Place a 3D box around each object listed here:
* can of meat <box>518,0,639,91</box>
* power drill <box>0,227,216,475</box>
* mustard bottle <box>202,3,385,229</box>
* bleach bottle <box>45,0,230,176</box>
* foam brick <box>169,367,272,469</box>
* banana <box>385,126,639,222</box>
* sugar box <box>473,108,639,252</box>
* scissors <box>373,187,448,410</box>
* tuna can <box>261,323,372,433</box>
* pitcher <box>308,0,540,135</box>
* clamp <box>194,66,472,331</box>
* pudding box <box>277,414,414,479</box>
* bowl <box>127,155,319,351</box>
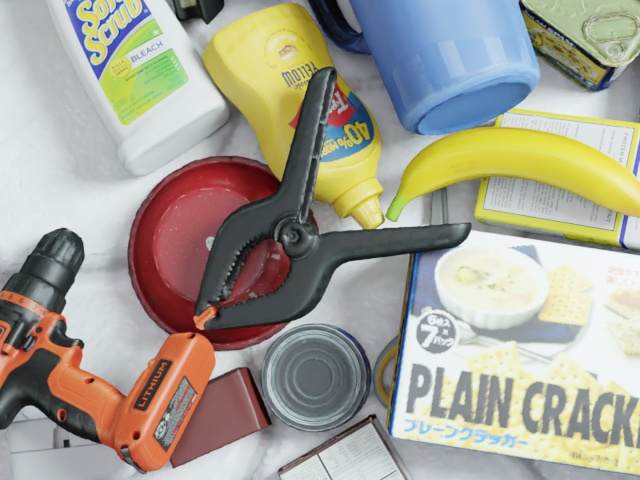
[{"bbox_3d":[0.198,-0.165,0.818,0.102,0.084,0.057,39,86,9],"label":"can of meat"},{"bbox_3d":[-0.178,0.086,0.817,0.188,0.057,0.184,14,65,23],"label":"power drill"},{"bbox_3d":[-0.006,-0.090,0.840,0.096,0.058,0.191,-27,81,-33],"label":"mustard bottle"},{"bbox_3d":[-0.179,-0.182,0.877,0.102,0.068,0.251,-34,79,-2],"label":"bleach bottle"},{"bbox_3d":[-0.084,0.138,0.836,0.078,0.053,0.051,-25,82,5],"label":"foam brick"},{"bbox_3d":[0.144,-0.050,0.789,0.198,0.037,0.069,-1,98,23],"label":"banana"},{"bbox_3d":[0.213,-0.043,0.804,0.176,0.048,0.093,12,86,21],"label":"sugar box"},{"bbox_3d":[0.076,0.049,0.844,0.096,0.016,0.202,-14,83,2],"label":"scissors"},{"bbox_3d":[-0.003,0.108,0.839,0.086,0.033,0.086,-1,84,7],"label":"tuna can"},{"bbox_3d":[0.068,-0.203,0.810,0.145,0.149,0.243,-17,77,-6],"label":"pitcher"},{"bbox_3d":[-0.005,0.001,0.780,0.165,0.036,0.210,43,99,13],"label":"clamp"},{"bbox_3d":[0.032,0.205,0.823,0.090,0.039,0.113,-31,83,3],"label":"pudding box"},{"bbox_3d":[-0.082,0.007,0.848,0.162,0.055,0.162,-1,84,6],"label":"bowl"}]
